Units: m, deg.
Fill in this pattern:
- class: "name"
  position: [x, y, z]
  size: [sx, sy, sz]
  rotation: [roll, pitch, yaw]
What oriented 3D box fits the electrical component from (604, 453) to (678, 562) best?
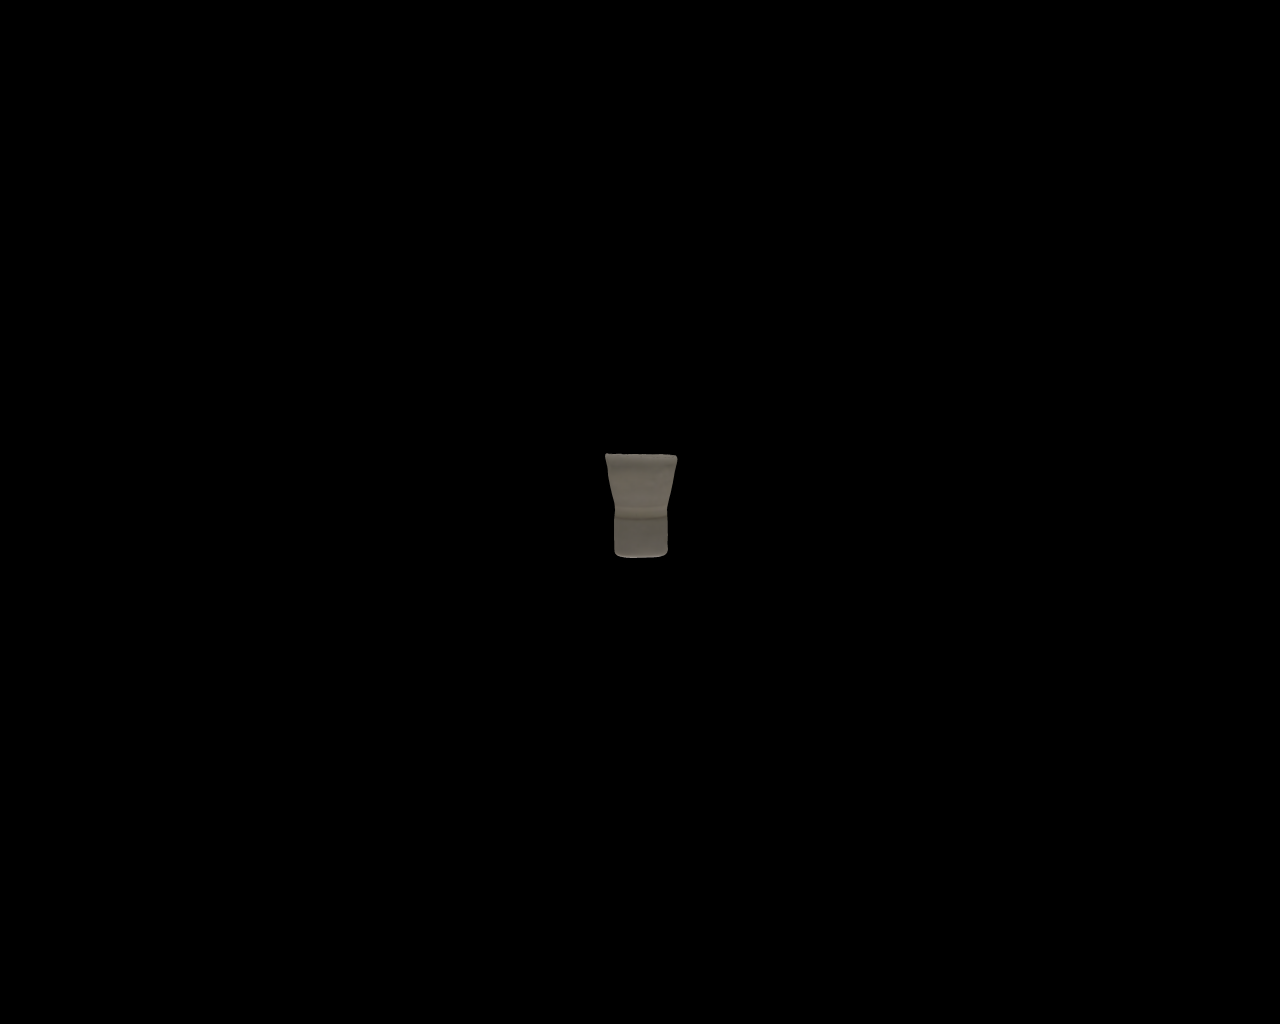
- class: "electrical component"
  position: [0.001, -0.003, 0.650]
  size: [0.044, 0.065, 0.044]
  rotation: [0, 5, 0]
